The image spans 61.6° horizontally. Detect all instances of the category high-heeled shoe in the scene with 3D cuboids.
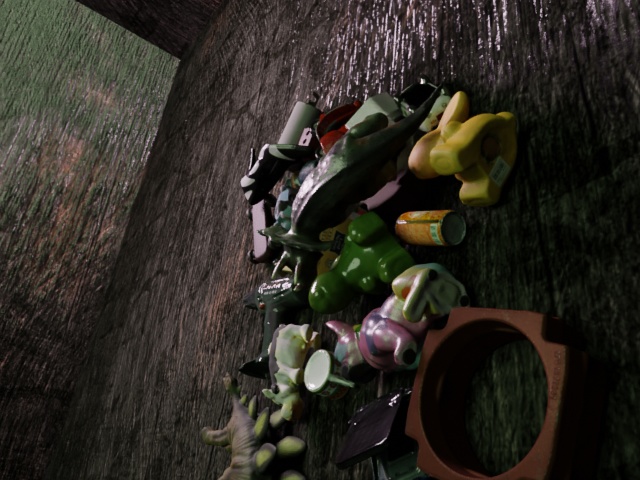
[{"bbox_3d":[-0.104,-0.151,1.272,0.249,0.086,0.145,6,99,48],"label":"high-heeled shoe"}]

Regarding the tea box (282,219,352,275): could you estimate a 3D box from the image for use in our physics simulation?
[{"bbox_3d":[-0.002,-0.003,1.059,0.068,0.098,0.169,-1,70,59],"label":"tea box"}]

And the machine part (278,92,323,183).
[{"bbox_3d":[-0.058,-0.257,1.357,0.079,0.079,0.243,23,89,61],"label":"machine part"}]

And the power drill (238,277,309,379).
[{"bbox_3d":[-0.107,0.181,1.125,0.232,0.086,0.207,-27,39,44],"label":"power drill"}]

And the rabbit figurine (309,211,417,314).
[{"bbox_3d":[0.050,0.050,0.873,0.170,0.121,0.159,-37,-3,-3],"label":"rabbit figurine"}]

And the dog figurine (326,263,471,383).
[{"bbox_3d":[0.101,0.124,0.793,0.219,0.108,0.191,-3,67,60],"label":"dog figurine"}]

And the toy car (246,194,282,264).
[{"bbox_3d":[-0.138,-0.029,1.343,0.089,0.053,0.202,-37,43,31],"label":"toy car"}]

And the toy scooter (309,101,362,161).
[{"bbox_3d":[0.047,-0.236,1.176,0.135,0.075,0.184,-34,44,20],"label":"toy scooter"}]

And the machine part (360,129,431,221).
[{"bbox_3d":[0.132,-0.124,0.973,0.179,0.056,0.179,-38,40,41],"label":"machine part"}]

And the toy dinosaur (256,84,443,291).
[{"bbox_3d":[0.030,-0.083,0.856,0.404,0.131,0.192,-53,-2,37],"label":"toy dinosaur"}]

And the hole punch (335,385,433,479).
[{"bbox_3d":[0.097,0.273,0.727,0.142,0.092,0.116,-45,7,37],"label":"hole punch"}]

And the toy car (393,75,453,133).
[{"bbox_3d":[0.183,-0.240,0.944,0.073,0.056,0.202,-35,23,10],"label":"toy car"}]

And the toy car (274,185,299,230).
[{"bbox_3d":[-0.053,-0.049,1.175,0.162,0.109,0.102,-105,30,-60],"label":"toy car"}]

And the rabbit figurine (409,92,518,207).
[{"bbox_3d":[0.201,-0.141,0.811,0.173,0.122,0.162,1,65,63],"label":"rabbit figurine"}]

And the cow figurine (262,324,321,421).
[{"bbox_3d":[-0.062,0.236,0.975,0.098,0.068,0.167,1,67,29],"label":"cow figurine"}]

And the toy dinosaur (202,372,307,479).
[{"bbox_3d":[-0.114,0.408,0.936,0.198,0.105,0.472,-49,38,20],"label":"toy dinosaur"}]

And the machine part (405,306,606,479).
[{"bbox_3d":[0.202,0.182,0.604,0.201,0.087,0.201,-6,62,56],"label":"machine part"}]

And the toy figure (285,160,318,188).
[{"bbox_3d":[-0.035,-0.138,1.253,0.154,0.058,0.064,-27,40,55],"label":"toy figure"}]

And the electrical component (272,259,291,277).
[{"bbox_3d":[-0.050,0.035,1.128,0.102,0.045,0.078,-33,17,25],"label":"electrical component"}]
